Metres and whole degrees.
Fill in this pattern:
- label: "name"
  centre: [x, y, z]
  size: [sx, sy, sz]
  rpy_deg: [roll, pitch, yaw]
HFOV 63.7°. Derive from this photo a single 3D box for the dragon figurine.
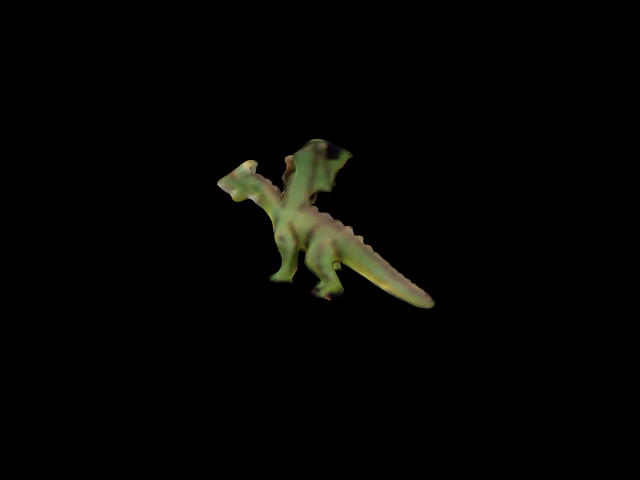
- label: "dragon figurine"
  centre: [0.003, -0.043, 0.850]
  size: [0.411, 0.239, 0.124]
  rpy_deg: [12, 24, 27]
